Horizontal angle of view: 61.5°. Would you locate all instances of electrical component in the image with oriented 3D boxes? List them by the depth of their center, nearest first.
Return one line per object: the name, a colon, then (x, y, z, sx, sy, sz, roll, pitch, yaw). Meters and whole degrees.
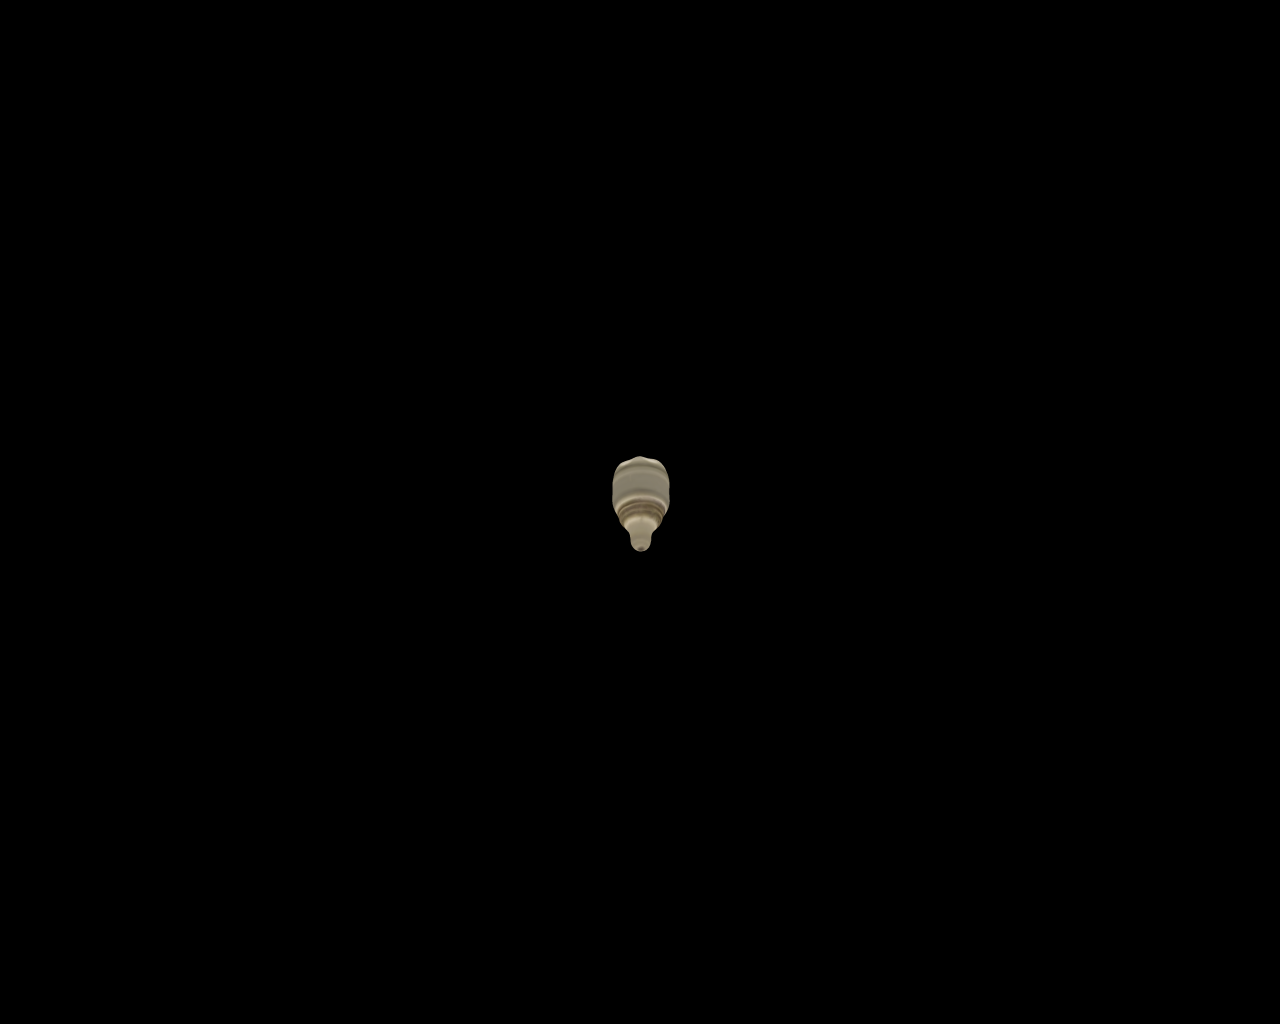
electrical component: (0.001, -0.003, 0.650, 0.035, 0.061, 0.035, 0, -35, 0)
